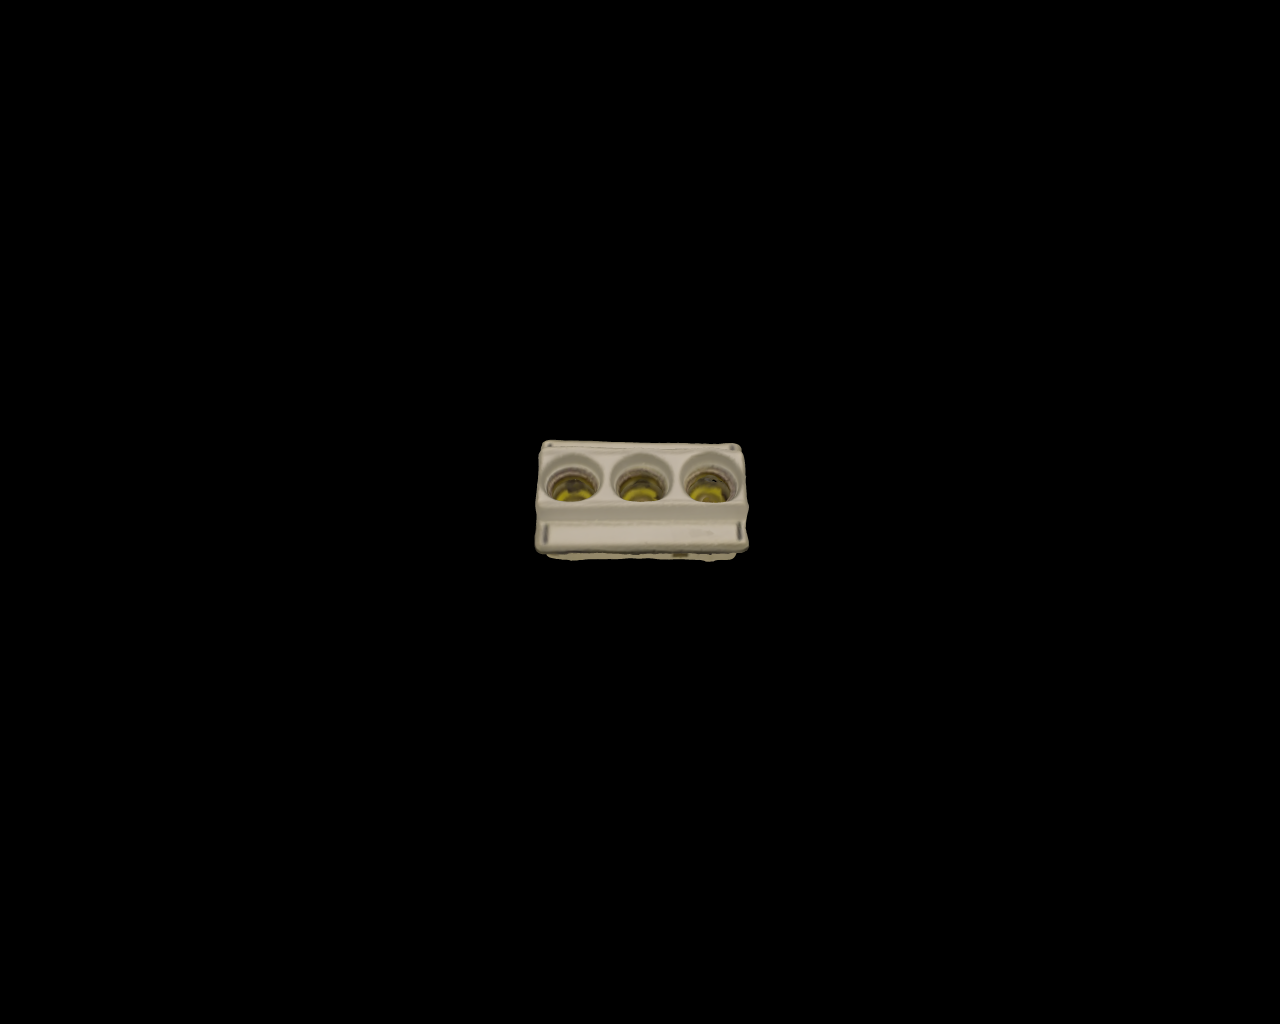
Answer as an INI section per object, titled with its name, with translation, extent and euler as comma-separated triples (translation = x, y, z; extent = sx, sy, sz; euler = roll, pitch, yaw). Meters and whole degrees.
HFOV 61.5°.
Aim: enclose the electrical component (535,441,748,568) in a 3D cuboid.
[electrical component]
translation = 0.001, -0.003, 0.650
extent = 0.121, 0.079, 0.063
euler = 0, -37, 0
